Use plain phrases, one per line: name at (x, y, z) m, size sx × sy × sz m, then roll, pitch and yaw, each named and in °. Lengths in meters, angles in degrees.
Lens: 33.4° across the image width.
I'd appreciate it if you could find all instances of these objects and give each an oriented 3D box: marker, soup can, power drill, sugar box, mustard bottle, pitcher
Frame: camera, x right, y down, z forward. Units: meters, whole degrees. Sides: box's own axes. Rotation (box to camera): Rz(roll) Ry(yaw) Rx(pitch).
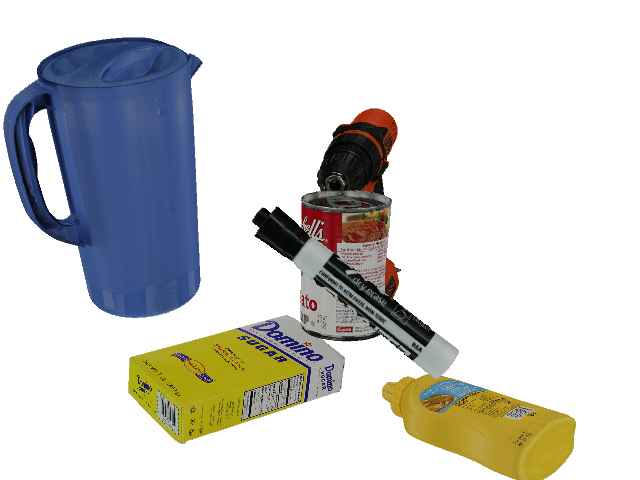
marker at (0.016, 0.024, 0.530) m, size 0.121 × 0.020 × 0.020 m, roll 38°, pitch 1°, yaw 1°
soup can at (0.019, 0.018, 0.809) m, size 0.068 × 0.102 × 0.068 m, roll 1°, pitch 14°, yaw 0°
power drill at (0.038, -0.019, 1.019) m, size 0.057 × 0.188 × 0.184 m, roll 6°, pitch 24°, yaw 15°
sugar box at (-0.074, 0.121, 0.968) m, size 0.175 × 0.048 × 0.093 m, roll -16°, pitch 34°, yaw -35°
mustard bottle at (0.137, 0.169, 1.016) m, size 0.192 × 0.058 × 0.096 m, roll 15°, pitch 22°, yaw 41°
pitcher at (-0.182, -0.052, 0.971) m, size 0.149 × 0.243 × 0.145 m, roll 1°, pitch 28°, yaw 7°
